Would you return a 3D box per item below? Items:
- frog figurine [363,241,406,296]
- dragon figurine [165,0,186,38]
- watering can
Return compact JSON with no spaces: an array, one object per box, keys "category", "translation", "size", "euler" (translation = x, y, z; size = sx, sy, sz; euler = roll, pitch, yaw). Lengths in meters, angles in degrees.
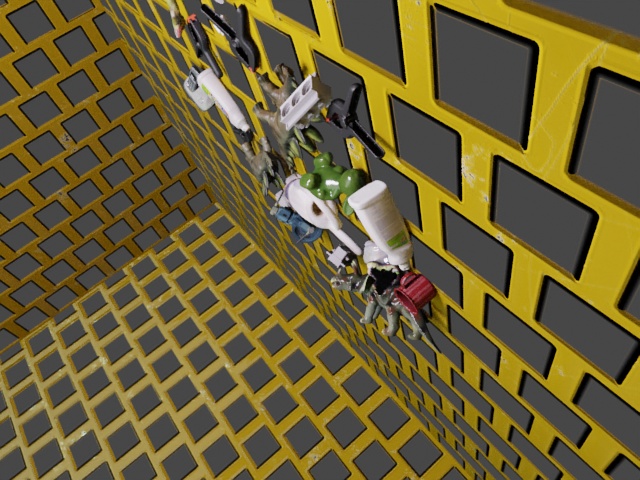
[{"category":"frog figurine","translation":[0.187,0.061,1.492],"size":[0.136,0.121,0.163],"euler":[49,-155,-22]},{"category":"dragon figurine","translation":[-0.517,-0.824,1.572],"size":[0.407,0.122,0.244],"euler":[65,173,-11]},{"category":"watering can","translation":[0.005,-0.085,1.687],"size":[0.227,0.104,0.341],"euler":[38,170,51]}]
